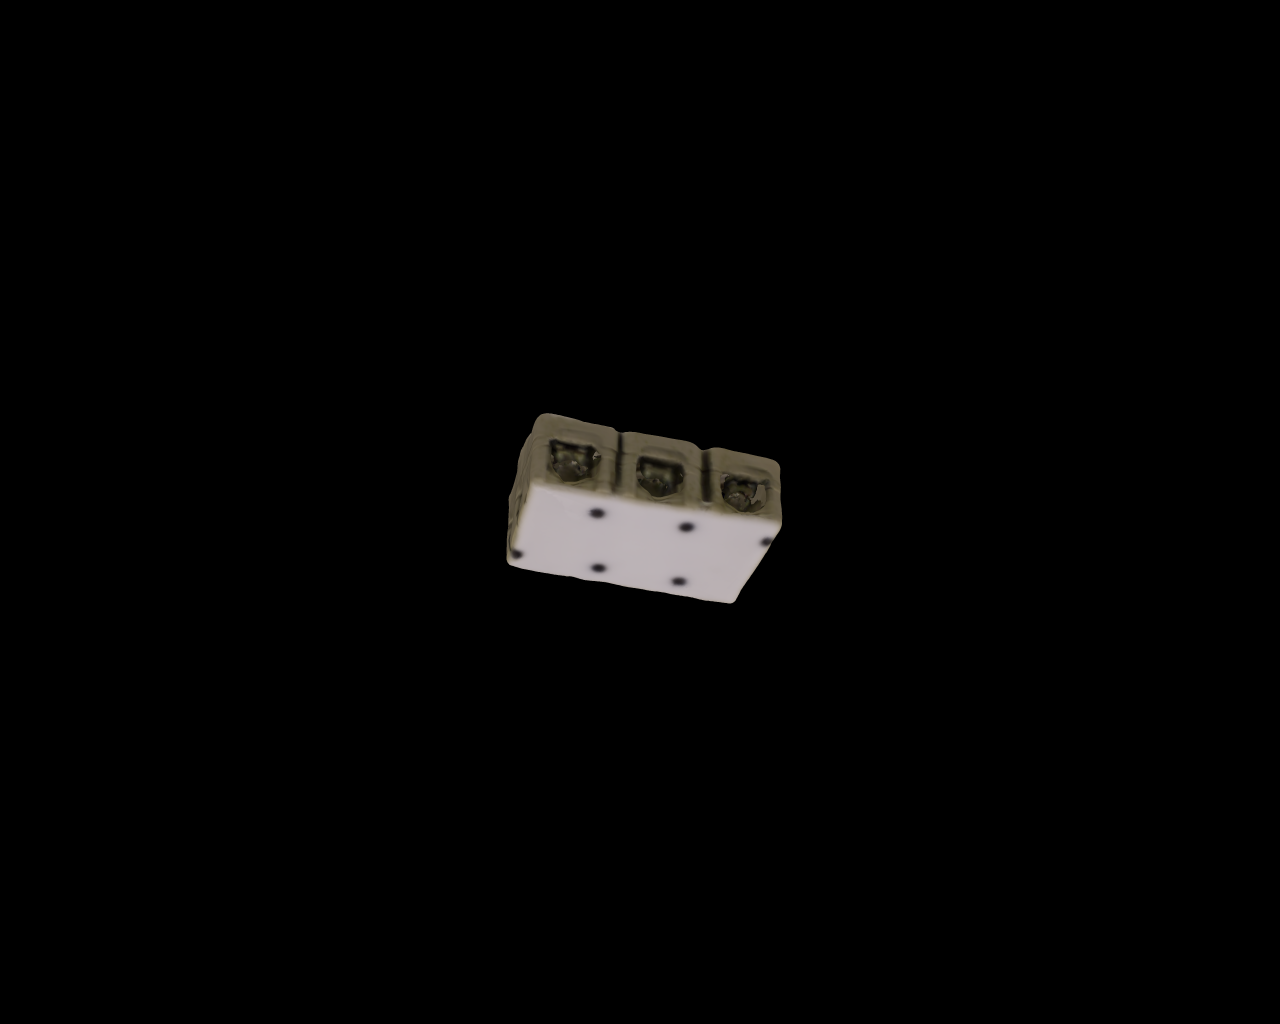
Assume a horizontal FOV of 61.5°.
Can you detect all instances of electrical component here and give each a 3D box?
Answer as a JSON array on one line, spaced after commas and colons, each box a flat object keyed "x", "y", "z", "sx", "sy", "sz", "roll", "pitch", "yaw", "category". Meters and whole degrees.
[{"x": 0.001, "y": -0.003, "z": 0.650, "sx": 0.150, "sy": 0.062, "sz": 0.089, "roll": 11, "pitch": -39, "yaw": -13, "category": "electrical component"}]
